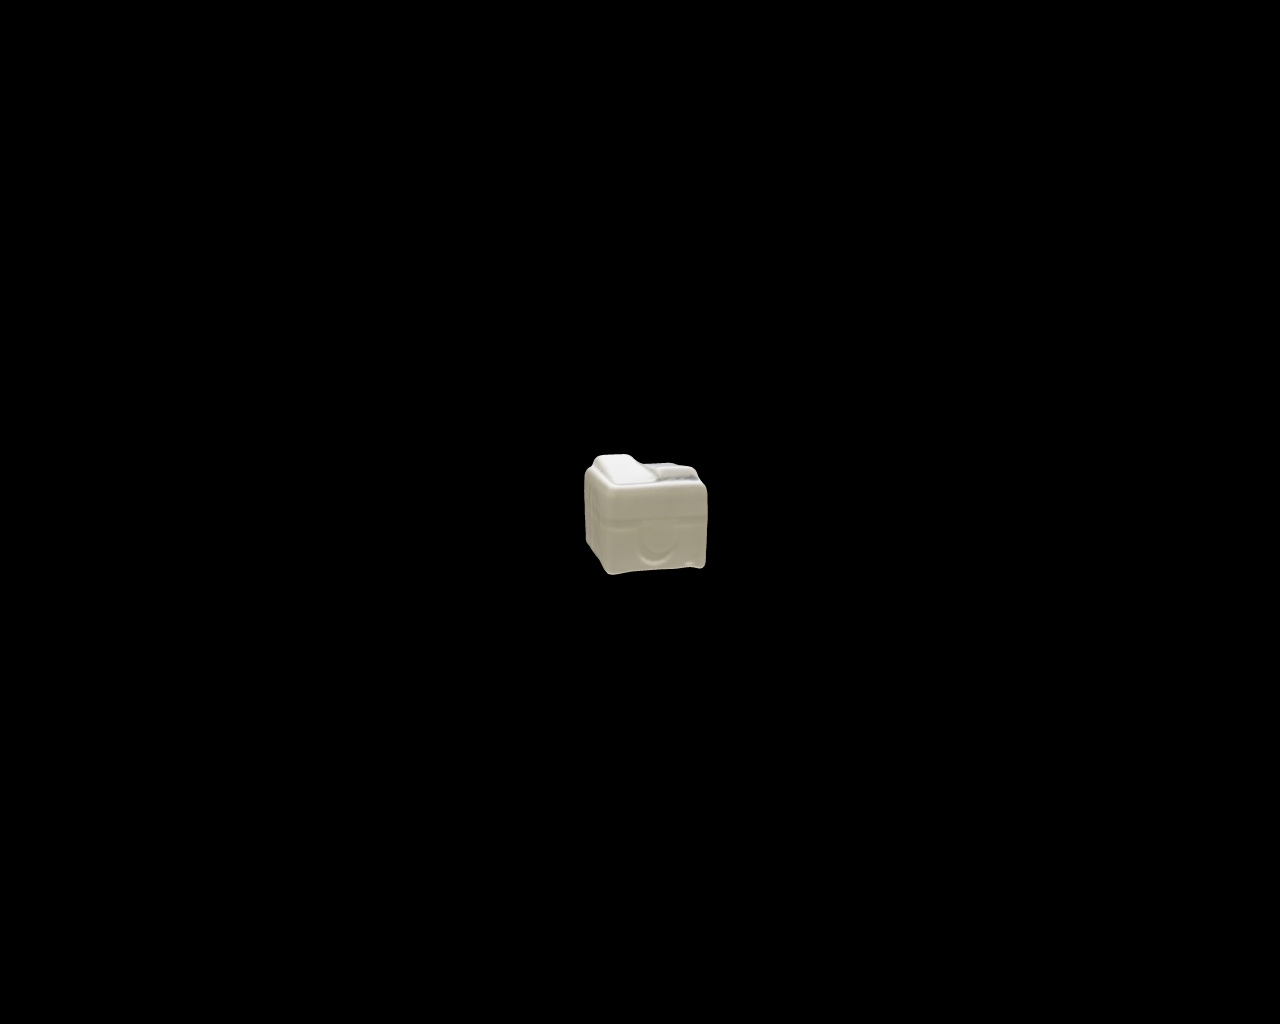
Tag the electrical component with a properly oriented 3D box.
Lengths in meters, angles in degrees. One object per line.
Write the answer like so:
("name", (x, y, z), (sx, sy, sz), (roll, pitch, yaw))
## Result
("electrical component", (0.001, -0.003, 0.650), (0.062, 0.061, 0.096), (-2, 12, -11))
